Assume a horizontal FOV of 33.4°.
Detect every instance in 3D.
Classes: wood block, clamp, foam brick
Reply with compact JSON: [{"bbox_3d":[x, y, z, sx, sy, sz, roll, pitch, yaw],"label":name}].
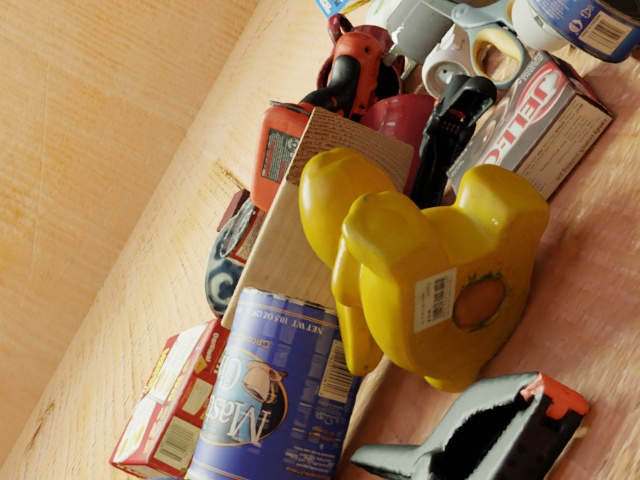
[{"bbox_3d":[-0.005,0.002,0.892,0.206,0.090,0.090,117,174,-49],"label":"wood block"},{"bbox_3d":[0.105,-0.093,0.830,0.120,0.039,0.171,-58,8,30],"label":"clamp"},{"bbox_3d":[0.064,0.145,0.576,0.210,0.036,0.164,-47,21,43],"label":"clamp"},{"bbox_3d":[-0.075,-0.018,1.265,0.053,0.078,0.051,-65,16,-13],"label":"foam brick"}]

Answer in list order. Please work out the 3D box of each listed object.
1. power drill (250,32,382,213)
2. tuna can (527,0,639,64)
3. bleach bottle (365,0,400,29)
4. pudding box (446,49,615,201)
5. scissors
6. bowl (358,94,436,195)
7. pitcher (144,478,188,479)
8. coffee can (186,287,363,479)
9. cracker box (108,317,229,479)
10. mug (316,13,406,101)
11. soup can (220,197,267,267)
[{"bbox_3d":[-0.002,-0.093,1.031,0.187,0.057,0.184,-50,-26,-54],"label":"power drill"},{"bbox_3d":[0.169,-0.151,0.670,0.034,0.086,0.086,-53,17,34],"label":"tuna can"},{"bbox_3d":[0.104,-0.266,1.156,0.102,0.068,0.251,-56,11,-3],"label":"bleach bottle"},{"bbox_3d":[0.136,-0.062,0.709,0.114,0.039,0.090,-56,16,21],"label":"pudding box"},{"bbox_3d":[0.136,-0.195,0.879,0.096,0.016,0.202,-44,41,20],"label":"scissors"},{"bbox_3d":[0.057,-0.074,0.969,0.162,0.055,0.162,-55,16,24],"label":"bowl"},{"bbox_3d":[-0.103,0.292,0.726,0.242,0.145,0.149,-85,15,-50],"label":"pitcher"},{"bbox_3d":[-0.026,0.115,0.763,0.103,0.102,0.140,171,117,-72],"label":"coffee can"},{"bbox_3d":[-0.146,0.181,1.156,0.164,0.072,0.214,-66,14,-19],"label":"cracker box"},{"bbox_3d":[0.041,-0.186,1.124,0.093,0.117,0.081,-24,25,23],"label":"mug"},{"bbox_3d":[-0.036,0.009,1.034,0.069,0.102,0.068,-55,15,23],"label":"soup can"}]
